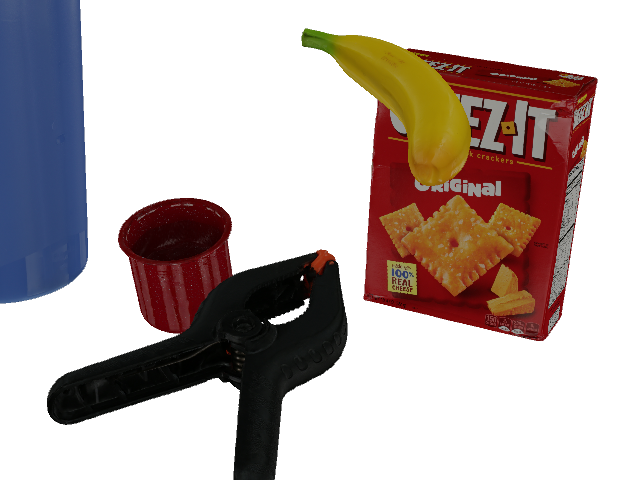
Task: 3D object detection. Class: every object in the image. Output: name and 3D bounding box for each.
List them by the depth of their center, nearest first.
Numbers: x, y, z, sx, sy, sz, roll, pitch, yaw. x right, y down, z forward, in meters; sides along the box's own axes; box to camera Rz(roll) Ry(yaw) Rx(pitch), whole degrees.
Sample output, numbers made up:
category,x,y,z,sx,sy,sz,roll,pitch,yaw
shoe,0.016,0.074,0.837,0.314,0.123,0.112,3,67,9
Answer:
category,x,y,z,sx,sy,sz,roll,pitch,yaw
clamp,-0.033,0.062,0.523,0.120,0.039,0.171,31,47,28
banana,0.051,-0.083,0.653,0.069,0.037,0.198,-10,34,-19
pitcher,-0.221,-0.082,0.682,0.149,0.243,0.145,-4,26,-9
cracker box,0.126,-0.037,0.882,0.164,0.214,0.072,13,26,23
mug,-0.120,0.017,0.899,0.093,0.081,0.117,-16,38,-15
